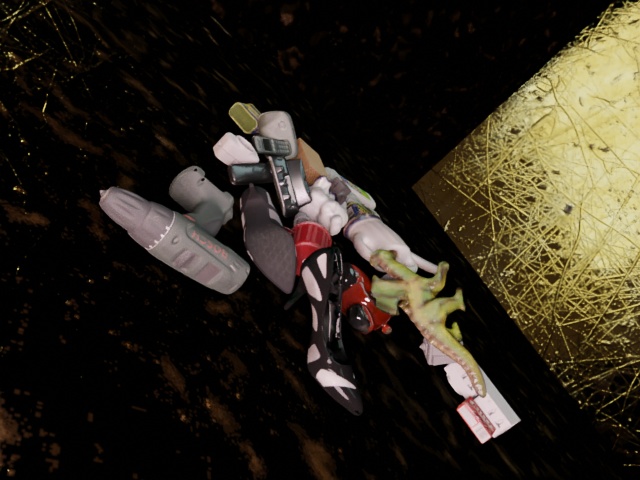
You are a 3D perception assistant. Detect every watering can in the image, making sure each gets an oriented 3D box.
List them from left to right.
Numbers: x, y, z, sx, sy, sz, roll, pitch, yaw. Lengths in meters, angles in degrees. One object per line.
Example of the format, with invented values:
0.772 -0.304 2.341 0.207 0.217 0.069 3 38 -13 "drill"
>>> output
0.205 0.027 1.475 0.346 0.102 0.228 11 29 -45 "watering can"

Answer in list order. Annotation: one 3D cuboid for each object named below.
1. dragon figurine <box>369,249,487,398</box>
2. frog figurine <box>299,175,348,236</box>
0.209 0.166 1.172 0.243 0.119 0.420 1 44 -13 "dragon figurine"
0.004 -0.064 1.263 0.123 0.163 0.134 -4 -42 -6 "frog figurine"
